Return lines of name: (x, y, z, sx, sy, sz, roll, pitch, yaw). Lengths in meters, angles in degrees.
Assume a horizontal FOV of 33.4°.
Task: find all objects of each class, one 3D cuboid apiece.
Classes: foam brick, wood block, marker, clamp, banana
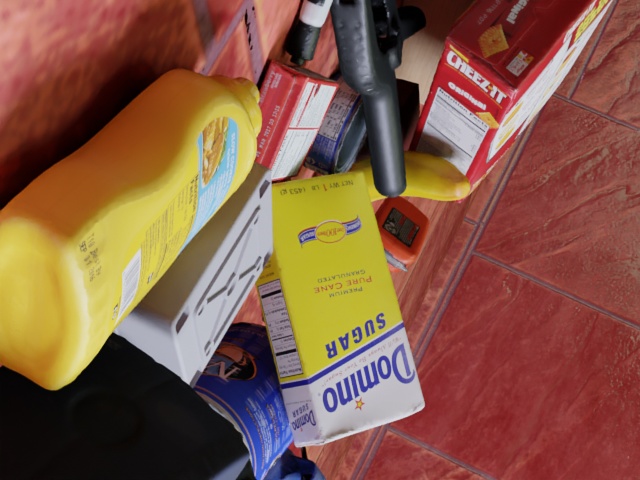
foam brick: (0.055, -0.099, 0.941, 0.051, 0.053, 0.078, -54, 150, -40)
wood block: (0.132, -0.225, 0.973, 0.090, 0.091, 0.206, -56, 166, -41)
marker: (0.005, -0.167, 0.672, 0.121, 0.020, 0.020, -69, 169, 22)
clamp: (0.044, -0.148, 0.784, 0.210, 0.036, 0.164, 60, 36, -60)
banana: (0.047, -0.040, 0.896, 0.037, 0.198, 0.069, 19, 62, -41)

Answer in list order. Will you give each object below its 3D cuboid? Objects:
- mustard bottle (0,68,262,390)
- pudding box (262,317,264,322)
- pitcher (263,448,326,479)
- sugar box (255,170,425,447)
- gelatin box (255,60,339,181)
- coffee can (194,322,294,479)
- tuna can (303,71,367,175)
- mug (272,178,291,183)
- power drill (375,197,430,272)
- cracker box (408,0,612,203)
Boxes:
mustard bottle: (-0.077, -0.025, 0.489, 0.191, 0.058, 0.096, -53, 165, -46)
pudding box: (-0.002, 0.026, 0.986, 0.113, 0.039, 0.090, -55, 179, -36)
pitcher: (-0.102, 0.251, 0.797, 0.242, 0.145, 0.149, -47, 155, -50)
sugar box: (0.007, 0.045, 0.739, 0.093, 0.176, 0.048, -12, 172, -34)
gelatin box: (-0.024, -0.079, 0.710, 0.073, 0.030, 0.089, -66, 169, 11)
coffee can: (-0.072, 0.126, 0.741, 0.103, 0.103, 0.140, -69, 169, 19)
tuna can: (0.016, -0.092, 0.863, 0.086, 0.034, 0.086, -61, 169, -22)
mug: (-0.006, 0.001, 0.839, 0.117, 0.081, 0.093, -49, 161, -55)
power drill: (0.037, 0.042, 1.106, 0.188, 0.057, 0.184, -54, -176, 29)
cracker box: (0.151, -0.142, 0.838, 0.164, 0.072, 0.214, -49, 170, -17)
